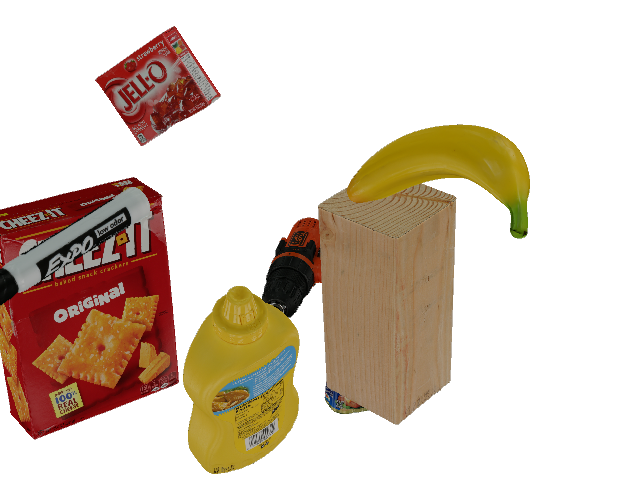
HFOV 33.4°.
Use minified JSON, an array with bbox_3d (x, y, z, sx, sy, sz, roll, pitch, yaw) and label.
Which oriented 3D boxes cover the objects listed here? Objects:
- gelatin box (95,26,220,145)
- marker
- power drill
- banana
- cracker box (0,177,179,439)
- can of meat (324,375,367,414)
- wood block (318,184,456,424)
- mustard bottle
[{"bbox_3d":[-0.144,-0.135,0.940,0.089,0.073,0.030,-25,15,31],"label":"gelatin box"},{"bbox_3d":[-0.141,0.006,0.573,0.020,0.020,0.120,0,28,46],"label":"marker"},{"bbox_3d":[0.037,0.031,1.173,0.188,0.057,0.184,2,30,12],"label":"power drill"},{"bbox_3d":[0.084,-0.050,0.751,0.037,0.069,0.198,36,-10,-30],"label":"banana"},{"bbox_3d":[-0.227,0.064,1.033,0.163,0.214,0.072,-18,28,-32],"label":"cracker box"},{"bbox_3d":[0.057,0.175,1.402,0.102,0.084,0.057,-5,25,-22],"label":"can of meat"},{"bbox_3d":[0.063,0.052,0.984,0.091,0.206,0.090,24,41,36],"label":"wood block"},{"bbox_3d":[-0.061,0.101,0.826,0.096,0.192,0.058,-29,56,-25],"label":"mustard bottle"}]
